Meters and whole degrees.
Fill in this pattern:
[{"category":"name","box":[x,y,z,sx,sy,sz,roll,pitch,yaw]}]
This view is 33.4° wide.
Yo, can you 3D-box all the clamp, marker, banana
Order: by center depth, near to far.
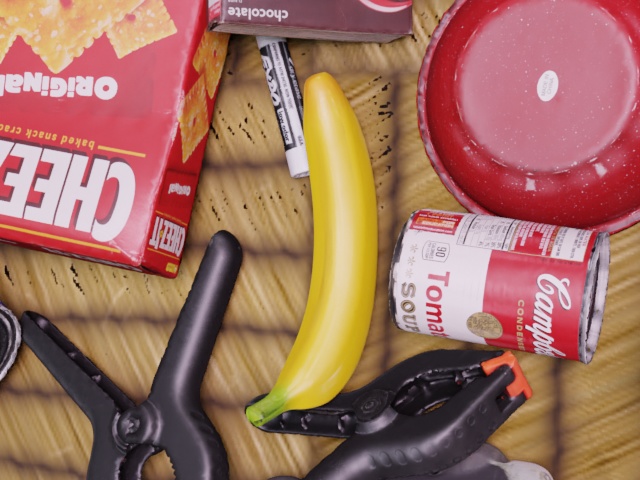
[{"category":"clamp","box":[0.028,0.099,0.587,0.171,0.120,0.039,-26,125,2]},{"category":"banana","box":[0.006,0.009,0.594,0.037,0.069,0.198,1,77,34]},{"category":"marker","box":[-0.023,-0.097,0.631,0.020,0.020,0.121,-17,84,21]},{"category":"clamp","box":[-0.095,0.103,0.633,0.165,0.036,0.210,-29,64,19]}]

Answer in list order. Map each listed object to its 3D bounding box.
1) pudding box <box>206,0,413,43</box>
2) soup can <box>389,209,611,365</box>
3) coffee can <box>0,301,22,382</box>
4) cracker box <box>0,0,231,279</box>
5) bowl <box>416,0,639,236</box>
[{"category":"pudding box","box":[-0.006,-0.156,0.582,0.113,0.039,0.090,-1,89,-18]},{"category":"soup can","box":[0.094,0.023,0.558,0.102,0.068,0.068,9,94,21]},{"category":"coffee can","box":[-0.272,0.038,0.677,0.140,0.102,0.103,41,105,26]},{"category":"cracker box","box":[-0.145,-0.099,0.626,0.164,0.072,0.213,11,84,13]},{"category":"bowl","box":[0.121,-0.078,0.554,0.162,0.055,0.162,0,91,22]}]
